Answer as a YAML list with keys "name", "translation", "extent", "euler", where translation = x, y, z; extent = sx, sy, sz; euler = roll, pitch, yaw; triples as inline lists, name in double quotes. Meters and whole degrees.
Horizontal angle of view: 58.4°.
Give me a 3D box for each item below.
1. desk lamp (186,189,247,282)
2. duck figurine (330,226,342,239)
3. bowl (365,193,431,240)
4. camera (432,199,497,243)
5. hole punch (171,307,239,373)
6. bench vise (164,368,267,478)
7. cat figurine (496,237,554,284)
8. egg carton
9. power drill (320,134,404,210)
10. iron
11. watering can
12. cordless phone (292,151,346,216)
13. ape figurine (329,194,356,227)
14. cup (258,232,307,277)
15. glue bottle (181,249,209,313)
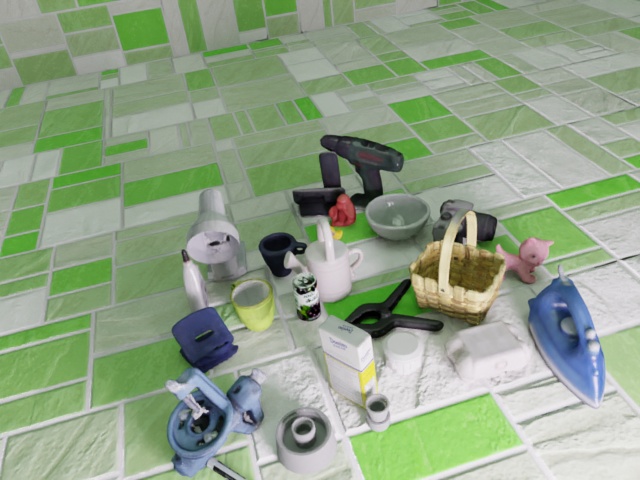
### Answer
- name: "desk lamp"
  translation: [-0.247, -0.001, 1.378]
  extent: [0.118, 0.214, 0.203]
  euler: [-10, 36, -3]
- name: "duck figurine"
  translation: [0.013, 0.005, 1.432]
  extent: [0.104, 0.086, 0.077]
  euler: [-14, 37, -8]
- name: "bowl"
  translation: [0.200, -0.049, 1.483]
  extent: [0.167, 0.075, 0.167]
  euler: [-5, 36, 4]
- name: "camera"
  translation: [0.361, -0.038, 1.418]
  extent: [0.136, 0.101, 0.143]
  euler: [12, 41, 24]
- name: "hole punch"
  translation: [-0.240, 0.207, 1.199]
  extent: [0.109, 0.091, 0.100]
  euler: [-29, 42, -26]
- name: "bench vise"
  translation: [-0.191, 0.275, 0.990]
  extent: [0.121, 0.220, 0.208]
  euler: [11, 40, 24]
- name: "cat figurine"
  translation: [0.457, 0.033, 1.292]
  extent: [0.127, 0.118, 0.067]
  euler: [4, 38, 15]
- name: "egg carton"
  translation: [0.324, 0.217, 1.108]
  extent: [0.150, 0.069, 0.107]
  euler: [-14, 37, -8]
- name: "power drill"
  translation: [0.116, -0.185, 1.568]
  extent: [0.229, 0.209, 0.076]
  euler: [7, 39, 19]
- name: "iron"
  translation: [0.484, 0.171, 1.082]
  extent: [0.118, 0.142, 0.258]
  euler: [-6, 36, 2]
- name: "watering can"
  translation: [0.009, 0.042, 1.293]
  extent: [0.173, 0.194, 0.100]
  euler: [-25, 40, -23]
- name: "cordless phone"
  translation: [-0.007, -0.163, 1.579]
  extent: [0.147, 0.185, 0.094]
  euler: [-4, 37, 4]
- name: "ape figurine"
  translation: [0.064, -0.083, 1.537]
  extent: [0.076, 0.092, 0.077]
  euler: [-29, 41, -26]
- name: "cup"
  translation: [-0.084, 0.042, 1.392]
  extent: [0.117, 0.095, 0.091]
  euler: [-1, 37, 9]
- name: "glue bottle"
  translation: [-0.287, 0.090, 1.295]
  extent: [0.037, 0.173, 0.078]
  euler: [-8, 36, -1]
